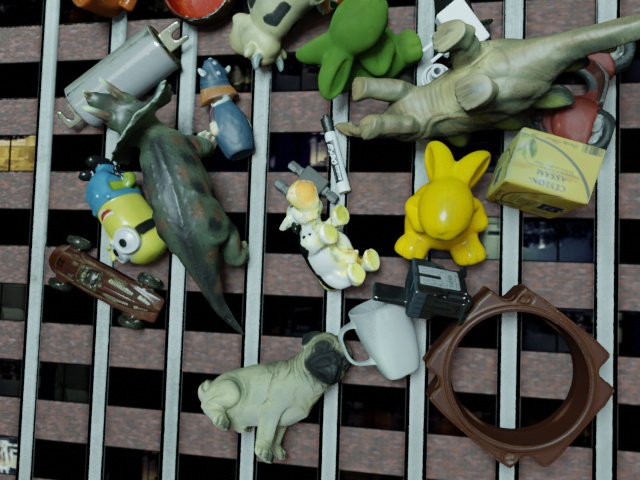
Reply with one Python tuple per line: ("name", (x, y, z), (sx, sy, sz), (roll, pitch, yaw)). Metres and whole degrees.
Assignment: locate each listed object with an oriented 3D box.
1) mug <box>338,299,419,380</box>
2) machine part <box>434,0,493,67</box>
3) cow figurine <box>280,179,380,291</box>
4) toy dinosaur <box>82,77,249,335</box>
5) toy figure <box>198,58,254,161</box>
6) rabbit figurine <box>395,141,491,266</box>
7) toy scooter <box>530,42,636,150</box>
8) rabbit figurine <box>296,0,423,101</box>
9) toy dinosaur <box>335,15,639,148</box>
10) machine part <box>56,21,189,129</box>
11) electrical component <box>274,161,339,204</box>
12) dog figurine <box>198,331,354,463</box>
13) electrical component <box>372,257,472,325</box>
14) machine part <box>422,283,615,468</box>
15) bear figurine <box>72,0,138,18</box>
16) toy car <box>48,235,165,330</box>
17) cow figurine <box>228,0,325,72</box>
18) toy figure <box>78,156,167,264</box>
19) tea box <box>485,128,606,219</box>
("mug", (0.086, 0.140, 0.740), (0.109, 0.081, 0.107), (-24, 92, -18))
("machine part", (0.197, -0.325, 0.772), (0.084, 0.039, 0.139), (-18, 86, 17))
("cow figurine", (-0.001, -0.004, 0.755), (0.098, 0.068, 0.167), (-26, 103, 48))
("toy dinosaur", (-0.194, -0.055, 0.750), (0.131, 0.192, 0.405), (-27, 82, 10))
("toy figure", (-0.147, -0.198, 0.813), (0.058, 0.064, 0.154), (-24, 84, 23))
("rabbit figurine", (0.169, -0.041, 0.693), (0.122, 0.173, 0.162), (17, 94, 14))
("toy scooter", (0.330, -0.197, 0.722), (0.135, 0.075, 0.183), (15, 88, 13))
("rabbit figurine", (0.046, -0.273, 0.727), (0.159, 0.170, 0.121), (-34, 81, 6))
("toy dinosaur", (0.205, -0.189, 0.651), (0.472, 0.198, 0.105), (-8, 85, 45))
("machine part", (-0.306, -0.252, 0.838), (0.243, 0.079, 0.079), (-35, 82, 6))
("electrical component", (-0.019, -0.074, 0.804), (0.094, 0.021, 0.063), (38, 94, 9))
("dog figurine", (-0.064, 0.193, 0.771), (0.172, 0.121, 0.190), (31, 79, 7))
("electrical component", (0.132, 0.062, 0.701), (0.119, 0.075, 0.047), (13, 126, 1))
("machine part", (0.256, 0.175, 0.710), (0.201, 0.087, 0.201), (40, 95, 11))
("bear figurine", (-0.296, -0.436, 0.822), (0.196, 0.132, 0.120), (-36, 85, 13))
("toy car", (-0.338, 0.067, 0.840), (0.202, 0.053, 0.089), (27, 89, 12))
("cow figurine", (-0.061, -0.329, 0.772), (0.195, 0.085, 0.127), (-26, 83, 40))
("toy figure", (-0.299, -0.046, 0.823), (0.089, 0.082, 0.180), (-23, 72, -28))
("tea box", (0.275, -0.078, 0.677), (0.098, 0.169, 0.068), (19, 89, 12))
